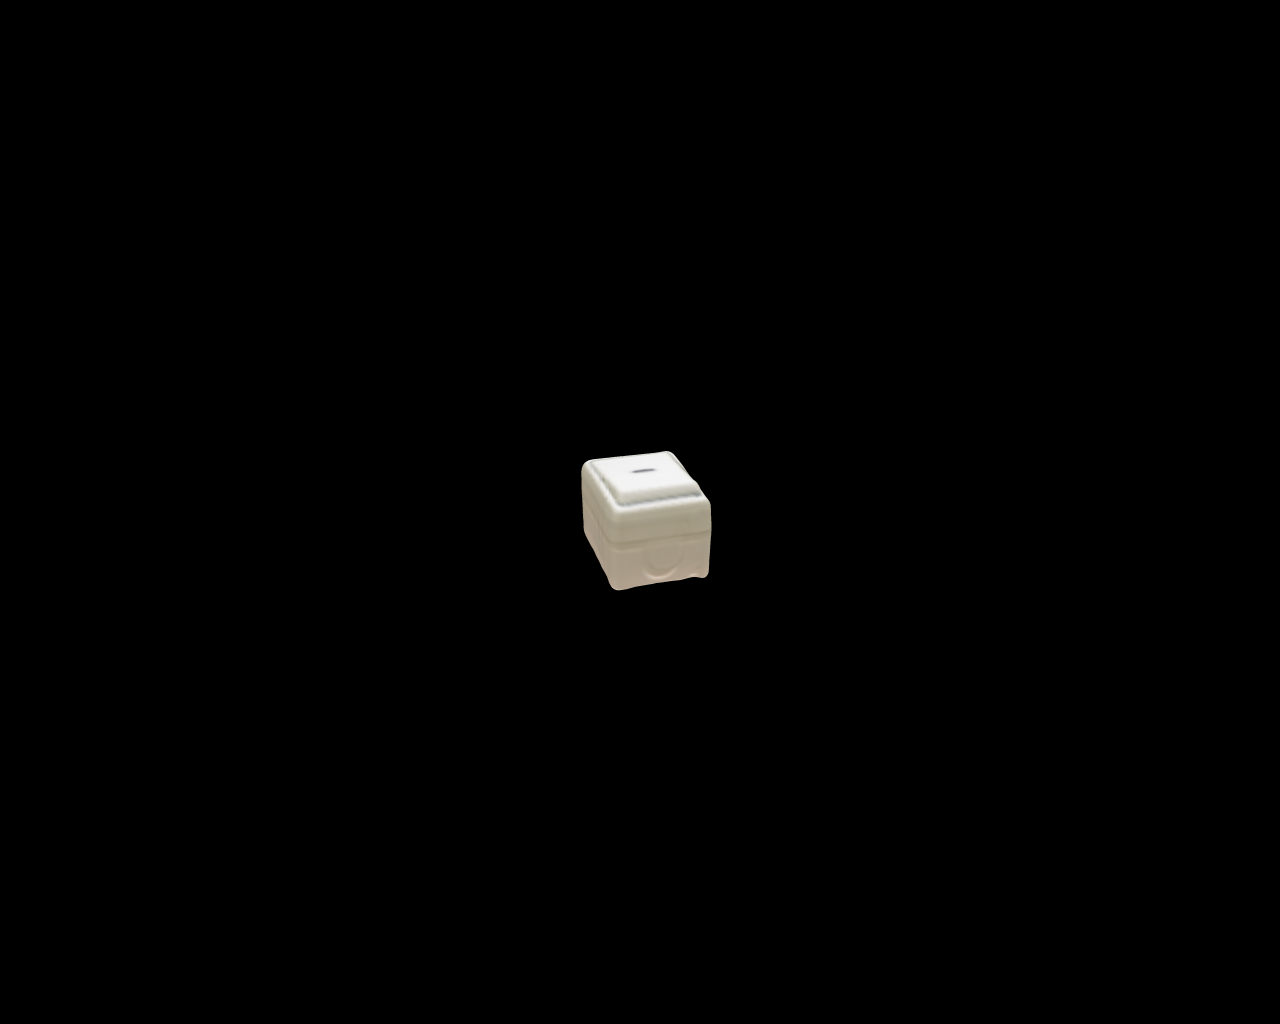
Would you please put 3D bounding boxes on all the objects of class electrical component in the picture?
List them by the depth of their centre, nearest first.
[{"bbox_3d":[0.001,-0.003,0.650,0.062,0.061,0.096,-7,27,-14],"label":"electrical component"}]
